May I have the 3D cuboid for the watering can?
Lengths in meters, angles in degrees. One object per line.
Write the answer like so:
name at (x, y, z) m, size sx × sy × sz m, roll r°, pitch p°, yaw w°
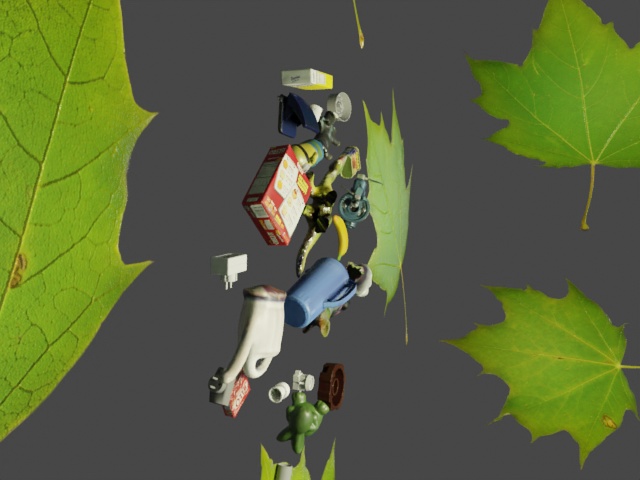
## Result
watering can at (-0.152, 0.217, 1.220) m, size 0.346 × 0.104 × 0.226 m, roll 35°, pitch 60°, yaw -78°

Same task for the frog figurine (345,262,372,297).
frog figurine at (0.167, 0.167, 2.088) m, size 0.157 × 0.122 × 0.140 m, roll 44°, pitch 32°, yaw -50°

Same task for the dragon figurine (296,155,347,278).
dragon figurine at (0.005, -0.083, 1.657) m, size 0.242 × 0.122 × 0.410 m, roll 12°, pitch 96°, yaw -77°
